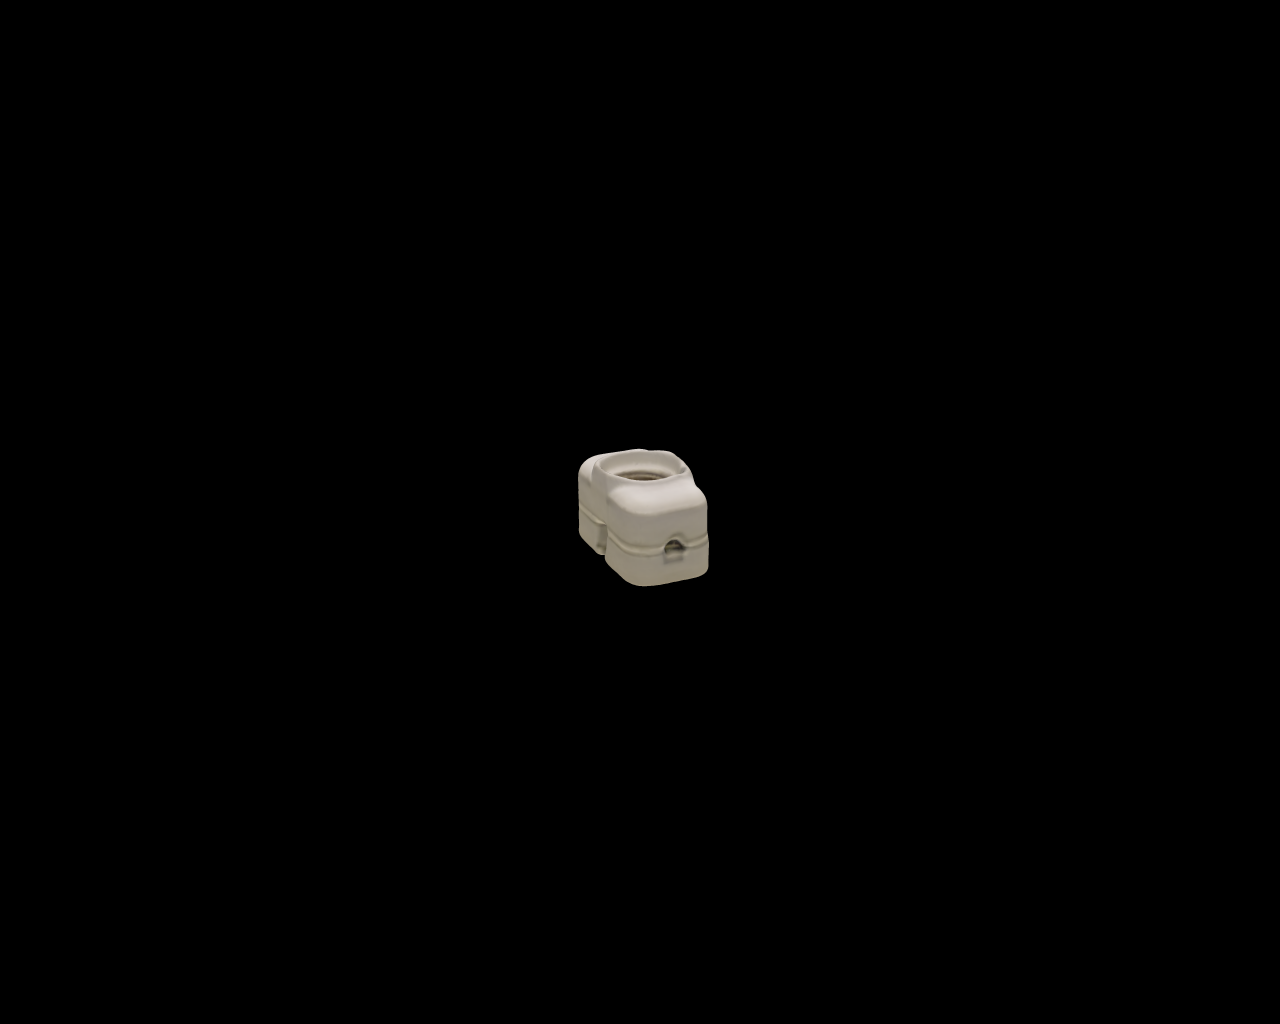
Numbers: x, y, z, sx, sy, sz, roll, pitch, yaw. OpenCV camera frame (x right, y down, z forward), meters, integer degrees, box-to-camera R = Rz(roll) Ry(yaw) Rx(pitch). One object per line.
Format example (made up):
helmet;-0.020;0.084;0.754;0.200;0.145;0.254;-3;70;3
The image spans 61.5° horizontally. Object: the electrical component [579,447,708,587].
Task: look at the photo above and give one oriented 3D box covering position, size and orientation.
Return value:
electrical component;0.001;-0.003;0.650;0.054;0.059;0.095;-10;24;-22
